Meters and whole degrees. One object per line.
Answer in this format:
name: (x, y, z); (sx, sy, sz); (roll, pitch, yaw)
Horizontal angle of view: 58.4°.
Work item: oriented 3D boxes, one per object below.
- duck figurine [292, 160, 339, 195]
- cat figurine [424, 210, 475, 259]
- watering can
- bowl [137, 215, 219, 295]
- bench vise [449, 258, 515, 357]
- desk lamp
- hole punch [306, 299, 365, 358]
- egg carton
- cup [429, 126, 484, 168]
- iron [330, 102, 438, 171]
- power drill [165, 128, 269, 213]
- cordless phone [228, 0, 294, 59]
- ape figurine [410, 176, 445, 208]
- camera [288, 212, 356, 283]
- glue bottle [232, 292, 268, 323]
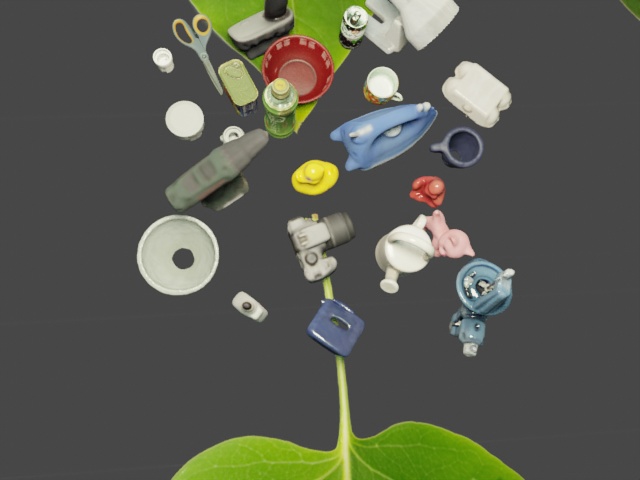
duck figurine: (-0.009, -0.143, 1.245); (0.104, 0.086, 0.077); (-13, 84, -6)
cat figurine: (0.274, -0.009, 1.235); (0.067, 0.117, 0.128); (-28, 85, -7)
watering can: (0.178, 0.027, 1.184); (0.101, 0.194, 0.173); (7, 82, -3)
bowl: (-0.292, 0.034, 1.204); (0.167, 0.074, 0.167); (1, 82, -5)
bench vise: (0.346, 0.134, 1.170); (0.121, 0.219, 0.207); (-3, 83, -5)
desk lamp: (0.179, -0.492, 1.243); (0.203, 0.213, 0.118); (38, 81, 1)
hole punch: (0.032, 0.181, 1.203); (0.108, 0.091, 0.101); (33, 81, 0)
egg carton: (0.357, -0.332, 1.309); (0.150, 0.069, 0.107); (38, 81, 1)
cup: (0.293, -0.195, 1.273); (0.118, 0.095, 0.092); (-2, 82, -5)
iron: (0.158, -0.251, 1.246); (0.258, 0.141, 0.118); (-26, 85, -7)
power drill: (-0.201, -0.130, 1.166); (0.230, 0.208, 0.075); (-36, 86, -8)
cordless phone: (-0.127, -0.484, 1.231); (0.147, 0.185, 0.094); (-32, 86, -8)
ape figurine: (0.246, -0.111, 1.259); (0.076, 0.092, 0.078); (-28, 85, -7)
camera: (0.011, 0.004, 1.220); (0.137, 0.100, 0.143); (-22, 85, -7)
glue bottle: (-0.143, 0.135, 1.153); (0.078, 0.173, 0.037); (35, 81, 1)
